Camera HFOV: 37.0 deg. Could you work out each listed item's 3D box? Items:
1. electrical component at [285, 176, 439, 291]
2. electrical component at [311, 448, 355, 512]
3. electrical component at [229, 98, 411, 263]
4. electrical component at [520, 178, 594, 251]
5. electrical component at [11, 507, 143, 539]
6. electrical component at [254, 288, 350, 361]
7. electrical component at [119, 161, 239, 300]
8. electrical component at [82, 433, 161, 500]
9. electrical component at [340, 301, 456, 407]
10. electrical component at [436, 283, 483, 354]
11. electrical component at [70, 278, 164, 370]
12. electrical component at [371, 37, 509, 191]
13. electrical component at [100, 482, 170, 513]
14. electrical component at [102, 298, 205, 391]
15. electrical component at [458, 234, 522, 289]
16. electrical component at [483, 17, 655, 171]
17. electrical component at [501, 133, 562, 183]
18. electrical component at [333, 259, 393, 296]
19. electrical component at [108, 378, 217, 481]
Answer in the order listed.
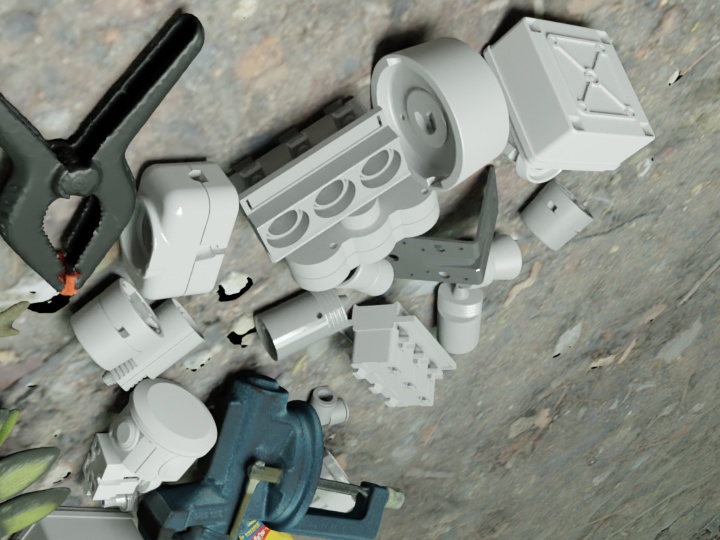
[{"bbox_3d":[-0.001,-0.046,0.862,0.138,0.052,0.073,-31,144,-11],"label":"electrical component"},{"bbox_3d":[-0.043,0.225,1.129,0.056,0.050,0.089,-36,145,-4],"label":"electrical component"},{"bbox_3d":[-0.033,-0.070,0.798,0.121,0.063,0.078,-33,144,-8],"label":"electrical component"},{"bbox_3d":[0.186,-0.052,1.024,0.047,0.055,0.055,-45,145,16],"label":"electrical component"},{"bbox_3d":[-0.267,0.270,0.972,0.108,0.056,0.109,-51,143,17],"label":"electrical component"},{"bbox_3d":[-0.046,0.042,0.929,0.081,0.043,0.043,-25,143,-19],"label":"electrical component"},{"bbox_3d":[-0.132,-0.028,0.764,0.059,0.053,0.095,-8,134,-37],"label":"electrical component"},{"bbox_3d":[-0.203,0.168,0.928,0.055,0.048,0.066,5,127,-35],"label":"electrical component"},{"bbox_3d":[0.034,0.084,1.019,0.079,0.063,0.121,-5,153,23],"label":"electrical component"},{"bbox_3d":[0.098,0.041,1.056,0.043,0.043,0.081,-25,143,-18],"label":"electrical component"},{"bbox_3d":[-0.181,0.041,0.798,0.047,0.055,0.055,-35,145,1],"label":"electrical component"},{"bbox_3d":[0.064,-0.119,0.796,0.060,0.108,0.108,-29,144,-24],"label":"electrical component"},{"bbox_3d":[-0.205,0.204,0.975,0.061,0.035,0.035,-4,132,-36],"label":"electrical component"},{"bbox_3d":[-0.167,0.062,0.842,0.081,0.043,0.043,-37,145,-2],"label":"electrical component"},{"bbox_3d":[0.119,-0.008,1.020,0.055,0.045,0.045,-13,138,-31],"label":"electrical component"},{"bbox_3d":[0.165,-0.137,0.855,0.109,0.108,0.056,-2,155,-40],"label":"electrical component"},{"bbox_3d":[0.146,-0.111,0.918,0.058,0.057,0.078,-49,144,14],"label":"electrical component"},{"bbox_3d":[0.000,0.000,0.926,0.044,0.044,0.065,-48,149,13],"label":"electrical component"},{"bbox_3d":[-0.164,0.133,0.894,0.080,0.080,0.051,13,125,-48],"label":"electrical component"}]
